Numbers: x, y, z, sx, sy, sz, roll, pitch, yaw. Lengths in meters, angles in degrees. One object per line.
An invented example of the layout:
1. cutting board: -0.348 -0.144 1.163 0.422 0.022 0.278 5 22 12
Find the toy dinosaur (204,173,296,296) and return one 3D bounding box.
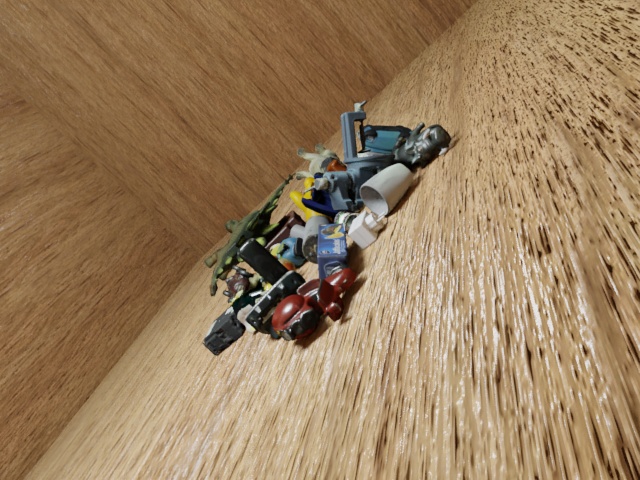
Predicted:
1. toy dinosaur: -0.208 -0.025 1.620 0.199 0.105 0.471 -21 35 47

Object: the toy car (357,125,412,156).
1. toy car: 0.178 -0.248 1.426 0.109 0.162 0.102 -100 11 -66

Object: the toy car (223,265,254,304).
1. toy car: -0.215 0.112 1.373 0.202 0.053 0.089 -168 96 -73

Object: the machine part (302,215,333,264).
1. machine part: -0.003 -0.004 1.301 0.079 0.079 0.243 -43 12 14

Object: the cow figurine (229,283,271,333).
1. cow figurine: -0.132 0.137 1.231 0.167 0.098 0.068 -38 8 34

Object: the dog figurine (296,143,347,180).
1. dog figurine: 0.040 -0.216 1.632 0.172 0.121 0.191 -22 30 -35

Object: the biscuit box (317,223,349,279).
1. biscuit box: 0.026 0.024 1.088 0.059 0.062 0.203 -3 19 1

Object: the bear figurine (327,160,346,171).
1. bear figurine: 0.101 -0.167 1.390 0.196 0.132 0.120 -37 28 58

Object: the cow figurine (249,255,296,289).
1. cow figurine: -0.130 0.104 1.358 0.195 0.085 0.127 -40 15 41

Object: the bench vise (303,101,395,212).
1. bench vise: 0.078 -0.187 1.213 0.224 0.240 0.129 -7 4 -18

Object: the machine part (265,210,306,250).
1. machine part: -0.121 0.014 1.627 0.201 0.087 0.201 -44 11 5

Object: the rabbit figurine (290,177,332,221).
1. rabbit figurine: 0.003 -0.096 1.483 0.122 0.162 0.173 -24 39 31

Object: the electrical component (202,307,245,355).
1. electrical component: -0.230 0.218 1.386 0.134 0.058 0.115 -40 15 22

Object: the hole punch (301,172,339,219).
1. hole punch: 0.021 -0.092 1.344 0.115 0.142 0.092 76 -145 -59

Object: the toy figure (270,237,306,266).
1. toy figure: -0.089 0.043 1.437 0.089 0.082 0.180 -50 15 -27

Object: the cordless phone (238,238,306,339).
1. cordless phone: -0.118 0.099 1.099 0.146 0.184 0.089 -45 16 -1

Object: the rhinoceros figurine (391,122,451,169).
1. rhinoceros figurine: 0.226 -0.211 1.231 0.112 0.073 0.190 -51 13 -29

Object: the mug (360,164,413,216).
1. mug: 0.150 -0.107 1.163 0.107 0.081 0.109 -41 -24 -20

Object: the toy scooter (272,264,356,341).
1. toy scooter: -0.010 0.120 0.937 0.184 0.075 0.135 -39 15 9
